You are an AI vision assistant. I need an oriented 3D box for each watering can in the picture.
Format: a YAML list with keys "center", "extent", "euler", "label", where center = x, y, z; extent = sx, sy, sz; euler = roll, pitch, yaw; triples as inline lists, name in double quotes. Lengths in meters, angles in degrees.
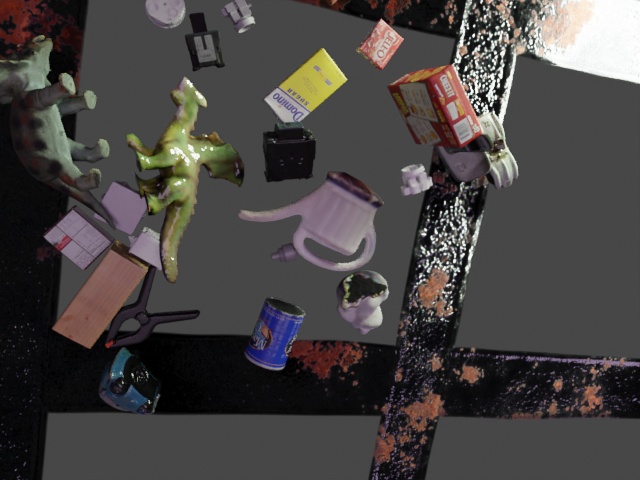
- center: [0.004, -0.060, 1.192]
  extent: [0.345, 0.105, 0.224]
  euler: [28, 93, -25]
  label: "watering can"

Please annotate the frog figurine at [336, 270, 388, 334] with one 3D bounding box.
- center: [0.111, 0.155, 1.287]
  extent: [0.138, 0.124, 0.156]
  euler: [-38, 145, -13]
  label: "frog figurine"

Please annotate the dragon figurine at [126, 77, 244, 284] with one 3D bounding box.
- center: [-0.268, -0.136, 1.099]
  extent: [0.244, 0.122, 0.408]
  euler: [-17, 99, -29]
  label: "dragon figurine"
